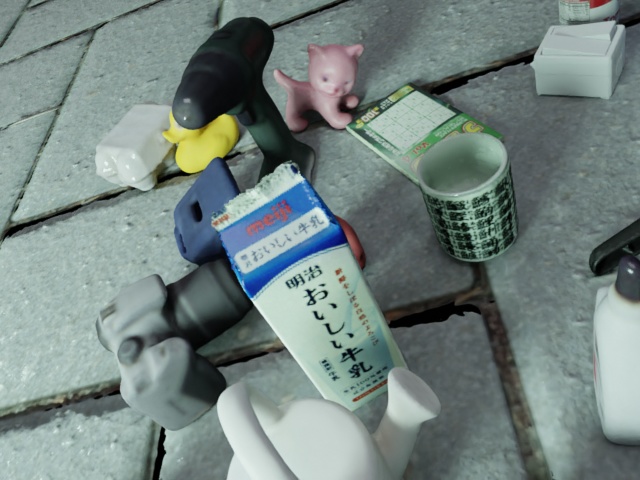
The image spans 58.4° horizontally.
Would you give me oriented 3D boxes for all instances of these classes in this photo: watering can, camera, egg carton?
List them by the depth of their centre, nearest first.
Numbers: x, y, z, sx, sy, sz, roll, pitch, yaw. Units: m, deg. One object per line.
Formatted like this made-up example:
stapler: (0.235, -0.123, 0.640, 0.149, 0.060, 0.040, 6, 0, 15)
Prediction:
watering can: (-0.003, 0.148, 0.369, 0.100, 0.195, 0.173, 24, 64, 39)
camera: (-0.135, 0.082, 0.559, 0.137, 0.101, 0.142, -34, 45, -5)
egg carton: (-0.254, -0.141, 0.839, 0.107, 0.070, 0.150, 10, 56, 33)

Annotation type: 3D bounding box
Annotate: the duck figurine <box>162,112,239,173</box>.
duck figurine: (-0.170, -0.156, 0.801, 0.104, 0.086, 0.077, -38, 45, -10)

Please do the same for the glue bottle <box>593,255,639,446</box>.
glue bottle: (0.195, 0.064, 0.364, 0.037, 0.174, 0.078, -9, 48, 19)

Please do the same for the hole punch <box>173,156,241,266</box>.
hole punch: (-0.123, -0.025, 0.657, 0.101, 0.091, 0.108, -30, 44, -2)

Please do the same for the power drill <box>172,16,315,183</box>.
power drill: (-0.078, -0.141, 0.655, 0.075, 0.209, 0.229, -9, 48, 18)

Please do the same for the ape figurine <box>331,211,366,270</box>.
ape figurine: (0.005, 0.002, 0.570, 0.077, 0.092, 0.076, 12, 57, 33)

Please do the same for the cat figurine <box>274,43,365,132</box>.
cat figurine: (0.000, -0.208, 0.742, 0.127, 0.118, 0.067, 0, 51, 26)
